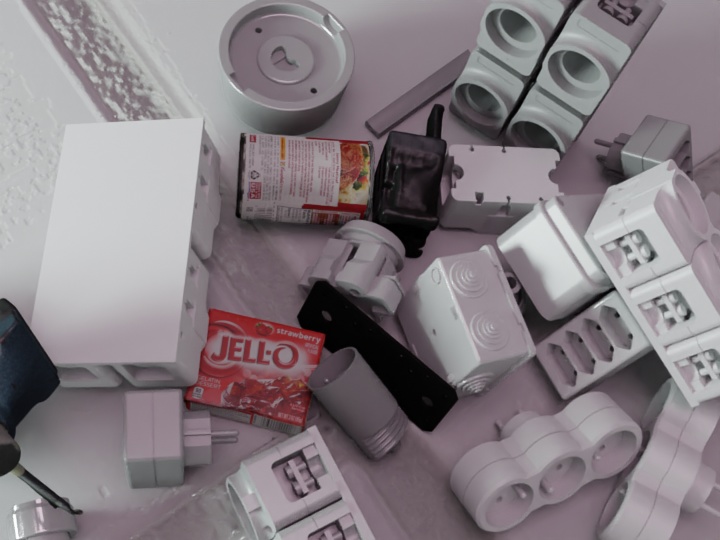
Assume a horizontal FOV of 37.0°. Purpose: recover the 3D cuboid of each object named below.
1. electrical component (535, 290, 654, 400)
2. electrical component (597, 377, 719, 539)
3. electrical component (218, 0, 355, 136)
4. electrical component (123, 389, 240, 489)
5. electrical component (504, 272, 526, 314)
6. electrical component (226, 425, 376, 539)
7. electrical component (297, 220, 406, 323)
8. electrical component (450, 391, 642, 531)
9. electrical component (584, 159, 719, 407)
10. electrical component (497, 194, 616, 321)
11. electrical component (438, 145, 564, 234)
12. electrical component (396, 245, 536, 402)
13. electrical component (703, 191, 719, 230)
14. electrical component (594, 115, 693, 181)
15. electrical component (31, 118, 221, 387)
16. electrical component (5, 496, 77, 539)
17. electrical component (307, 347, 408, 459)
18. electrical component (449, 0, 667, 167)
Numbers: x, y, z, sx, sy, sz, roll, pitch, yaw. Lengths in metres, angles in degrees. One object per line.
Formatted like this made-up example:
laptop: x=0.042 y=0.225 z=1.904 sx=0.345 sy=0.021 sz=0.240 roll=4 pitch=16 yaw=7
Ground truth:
electrical component: x=0.189 y=0.054 z=0.817 sx=0.076 sy=0.083 sz=0.047 roll=-5 pitch=61 yaw=-53
electrical component: x=0.235 y=0.153 z=0.787 sx=0.074 sy=0.052 sz=0.138 roll=30 pitch=65 yaw=4
electrical component: x=-0.062 y=-0.159 z=0.871 sx=0.108 sy=0.060 sz=0.108 roll=3 pitch=66 yaw=-8
electrical component: x=-0.120 y=0.114 z=0.729 sx=0.076 sy=0.083 sz=0.047 roll=-1 pitch=67 yaw=-10
electrical component: x=0.106 y=0.021 z=0.818 sx=0.048 sy=0.062 sz=0.048 roll=3 pitch=66 yaw=-8
electrical component: x=-0.027 y=0.191 z=0.707 sx=0.062 sy=0.089 sz=0.150 roll=-24 pitch=72 yaw=-18
electrical component: x=0.000 y=0.000 z=0.810 sx=0.078 sy=0.058 sz=0.057 roll=9 pitch=58 yaw=31
electrical component: x=0.127 y=0.127 z=0.781 sx=0.138 sy=0.052 sz=0.073 roll=-23 pitch=39 yaw=-14
electrical component: x=0.234 y=0.006 z=0.769 sx=0.150 sy=0.062 sz=0.089 roll=56 pitch=34 yaw=-11
electrical component: x=0.167 y=-0.013 z=0.816 sx=0.113 sy=0.057 sz=0.078 roll=-7 pitch=62 yaw=-53
electrical component: x=0.110 y=-0.063 z=0.859 sx=0.089 sy=0.055 sz=0.050 roll=2 pitch=66 yaw=-8
electrical component: x=0.073 y=0.042 z=0.785 sx=0.048 sy=0.099 sz=0.099 roll=-10 pitch=68 yaw=-27
electrical component: x=0.249 y=-0.030 z=0.852 sx=0.076 sy=0.083 sz=0.047 roll=39 pitch=66 yaw=8
electrical component: x=0.230 y=-0.091 z=0.891 sx=0.077 sy=0.065 sz=0.047 roll=22 pitch=61 yaw=33
electrical component: x=-0.164 y=-0.012 z=0.774 sx=0.105 sy=0.060 sz=0.186 roll=-1 pitch=66 yaw=9
electrical component: x=-0.207 y=0.182 z=0.707 sx=0.045 sy=0.045 sz=0.055 roll=-11 pitch=68 yaw=-14
electrical component: x=0.003 y=0.099 z=0.771 sx=0.043 sy=0.043 sz=0.081 roll=-46 pitch=111 yaw=-23
electrical component: x=0.142 y=-0.159 z=0.835 sx=0.105 sy=0.186 sz=0.060 roll=35 pitch=66 yaw=7
